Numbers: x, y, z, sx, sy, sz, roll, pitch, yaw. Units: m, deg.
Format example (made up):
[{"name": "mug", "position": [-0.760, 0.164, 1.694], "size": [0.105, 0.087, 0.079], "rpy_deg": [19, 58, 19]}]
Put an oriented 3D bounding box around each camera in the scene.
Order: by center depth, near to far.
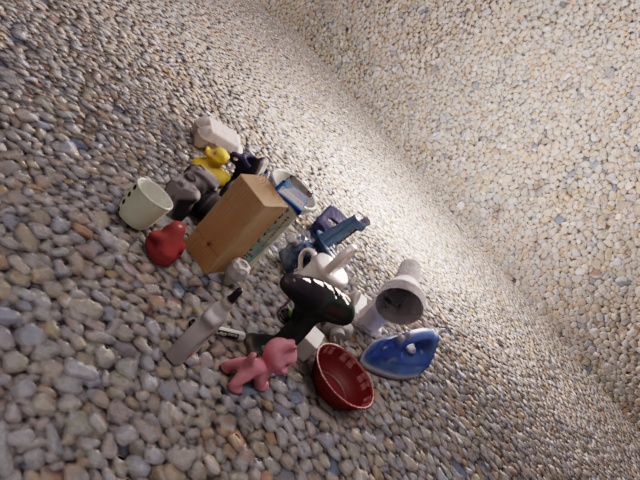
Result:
[{"name": "camera", "position": [-0.265, -0.092, 1.278], "size": [0.137, 0.100, 0.143], "rpy_deg": [43, 23, -4]}]

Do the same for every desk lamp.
[{"name": "desk lamp", "position": [0.177, 0.149, 1.463], "size": [0.118, 0.213, 0.203], "rpy_deg": [40, 23, -11]}]

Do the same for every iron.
[{"name": "iron", "position": [0.213, 0.265, 1.420], "size": [0.259, 0.141, 0.118], "rpy_deg": [10, 40, -53]}]

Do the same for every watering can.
[{"name": "watering can", "position": [0.024, 0.084, 1.343], "size": [0.173, 0.193, 0.101], "rpy_deg": [41, 23, -8]}]

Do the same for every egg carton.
[{"name": "egg carton", "position": [-0.286, -0.280, 1.601], "size": [0.151, 0.069, 0.107], "rpy_deg": [26, 29, -37]}]

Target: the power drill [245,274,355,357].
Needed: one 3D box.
[{"name": "power drill", "position": [-0.044, 0.153, 1.093], "size": [0.231, 0.208, 0.075], "rpy_deg": [16, 36, -49]}]

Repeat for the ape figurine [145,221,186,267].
[{"name": "ape figurine", "position": [-0.287, 0.000, 1.096], "size": [0.078, 0.092, 0.076], "rpy_deg": [34, 25, -24]}]

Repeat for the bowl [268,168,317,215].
[{"name": "bowl", "position": [-0.094, -0.126, 1.654], "size": [0.168, 0.074, 0.167], "rpy_deg": [36, 24, -19]}]

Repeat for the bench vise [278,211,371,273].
[{"name": "bench vise", "position": [0.020, 0.014, 1.421], "size": [0.121, 0.219, 0.208], "rpy_deg": [53, 24, 20]}]

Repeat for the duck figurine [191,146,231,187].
[{"name": "duck figurine", "position": [-0.266, -0.195, 1.470], "size": [0.105, 0.086, 0.077], "rpy_deg": [38, 24, -16]}]

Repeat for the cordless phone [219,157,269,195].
[{"name": "cordless phone", "position": [-0.169, -0.132, 1.397], "size": [0.094, 0.184, 0.148], "rpy_deg": [43, 23, -4]}]

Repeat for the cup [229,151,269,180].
[{"name": "cup", "position": [-0.208, -0.177, 1.525], "size": [0.118, 0.094, 0.091], "rpy_deg": [30, 27, -30]}]

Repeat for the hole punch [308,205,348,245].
[{"name": "hole punch", "position": [0.035, -0.034, 1.695], "size": [0.109, 0.091, 0.101], "rpy_deg": [43, 23, -4]}]

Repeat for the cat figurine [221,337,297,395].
[{"name": "cat figurine", "position": [-0.094, 0.214, 1.024], "size": [0.128, 0.117, 0.067], "rpy_deg": [11, 39, -53]}]

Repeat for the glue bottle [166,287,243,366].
[{"name": "glue bottle", "position": [-0.181, 0.135, 0.940], "size": [0.037, 0.173, 0.078], "rpy_deg": [45, 23, 1]}]
